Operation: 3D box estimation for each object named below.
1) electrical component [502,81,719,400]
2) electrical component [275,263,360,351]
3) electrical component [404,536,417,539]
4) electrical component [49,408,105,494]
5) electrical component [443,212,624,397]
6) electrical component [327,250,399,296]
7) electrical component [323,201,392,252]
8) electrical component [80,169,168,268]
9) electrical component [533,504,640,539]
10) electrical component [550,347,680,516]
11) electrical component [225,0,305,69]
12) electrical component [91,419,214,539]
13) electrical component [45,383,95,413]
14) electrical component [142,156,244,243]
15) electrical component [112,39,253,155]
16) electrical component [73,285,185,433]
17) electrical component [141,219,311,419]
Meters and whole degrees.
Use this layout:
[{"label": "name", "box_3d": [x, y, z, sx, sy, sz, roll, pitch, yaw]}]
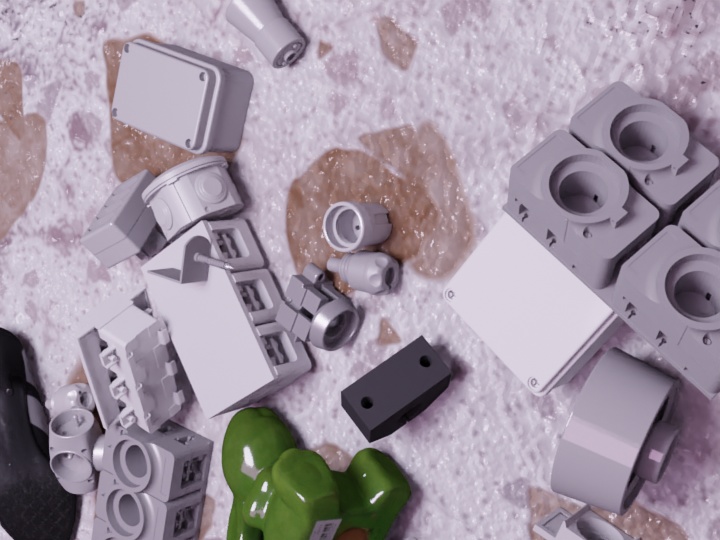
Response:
[{"label": "electrical component", "box_3d": [0.196, -0.025, 0.690, 0.105, 0.060, 0.186, -39, 68, -13]}, {"label": "electrical component", "box_3d": [-0.034, 0.036, 0.899, 0.055, 0.048, 0.066, 36, 114, 34]}, {"label": "electrical component", "box_3d": [0.048, 0.266, 0.864, 0.089, 0.050, 0.055, 47, 119, 21]}, {"label": "electrical component", "box_3d": [-0.263, 0.181, 1.068, 0.079, 0.044, 0.077, 2, 124, 5]}, {"label": "electrical component", "box_3d": [0.134, 0.014, 0.773, 0.108, 0.056, 0.108, 48, 119, 21]}, {"label": "electrical component", "box_3d": [0.000, 0.000, 0.877, 0.061, 0.035, 0.035, 12, 102, 36]}, {"label": "electrical component", "box_3d": [-0.001, -0.036, 0.866, 0.040, 0.046, 0.040, 4, 98, 34]}, {"label": "electrical component", "box_3d": [-0.202, -0.035, 0.994, 0.047, 0.083, 0.075, -23, 120, 34]}, {"label": "electrical component", "box_3d": [0.164, 0.213, 0.784, 0.081, 0.042, 0.063, 32, 114, 28]}, {"label": "electrical component", "box_3d": [0.180, 0.113, 0.725, 0.060, 0.108, 0.108, 23, 108, 24]}, {"label": "electrical component", "box_3d": [-0.077, -0.202, 0.904, 0.065, 0.044, 0.044, 51, 120, 13]}, {"label": "electrical component", "box_3d": [-0.203, 0.223, 1.026, 0.089, 0.062, 0.150, 19, 106, 32]}, {"label": "electrical component", "box_3d": [-0.299, 0.134, 1.099, 0.061, 0.035, 0.035, -11, 89, 38]}, {"label": "electrical component", "box_3d": [-0.146, -0.063, 0.944, 0.080, 0.080, 0.051, -30, 84, 33]}, {"label": "electrical component", "box_3d": [-0.160, -0.154, 0.955, 0.113, 0.057, 0.078, 24, 109, 30]}, {"label": "electrical component", "box_3d": [-0.204, 0.086, 0.969, 0.063, 0.079, 0.121, 27, 141, 30]}, {"label": "electrical component", "box_3d": [-0.116, 0.041, 0.944, 0.089, 0.062, 0.150, -33, 77, 33]}]
